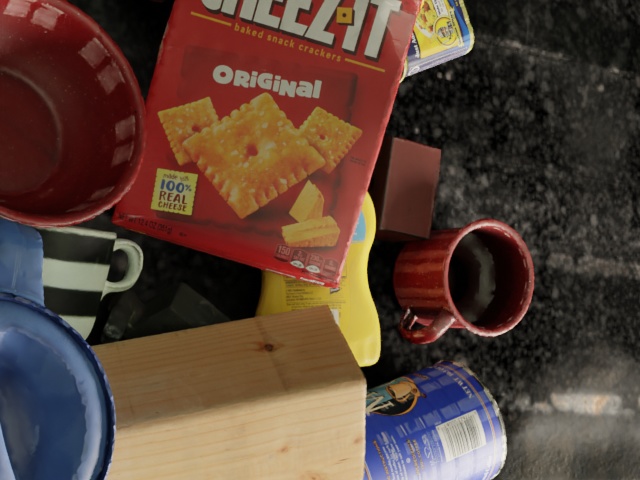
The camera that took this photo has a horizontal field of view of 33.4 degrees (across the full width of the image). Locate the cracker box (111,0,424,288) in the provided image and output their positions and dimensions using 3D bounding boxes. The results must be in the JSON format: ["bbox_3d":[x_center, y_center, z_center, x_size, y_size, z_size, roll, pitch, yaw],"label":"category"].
[{"bbox_3d":[-0.035,-0.090,0.744,0.164,0.072,0.214,17,91,-2],"label":"cracker box"}]

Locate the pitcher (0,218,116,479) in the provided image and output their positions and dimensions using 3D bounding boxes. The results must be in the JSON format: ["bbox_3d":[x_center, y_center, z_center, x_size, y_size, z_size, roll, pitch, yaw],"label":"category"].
[{"bbox_3d":[-0.211,0.085,0.585,0.149,0.243,0.145,-35,105,-27],"label":"pitcher"}]

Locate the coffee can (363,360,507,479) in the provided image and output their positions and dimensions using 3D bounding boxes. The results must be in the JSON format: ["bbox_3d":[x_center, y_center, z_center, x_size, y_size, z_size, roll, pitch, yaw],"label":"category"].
[{"bbox_3d":[0.057,0.162,0.823,0.140,0.103,0.103,-16,96,-30],"label":"coffee can"}]

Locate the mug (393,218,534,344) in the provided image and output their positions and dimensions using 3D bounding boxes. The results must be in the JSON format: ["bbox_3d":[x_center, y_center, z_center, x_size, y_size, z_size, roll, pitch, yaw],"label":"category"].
[{"bbox_3d":[0.106,0.040,0.869,0.093,0.082,0.117,47,66,-20],"label":"mug"}]

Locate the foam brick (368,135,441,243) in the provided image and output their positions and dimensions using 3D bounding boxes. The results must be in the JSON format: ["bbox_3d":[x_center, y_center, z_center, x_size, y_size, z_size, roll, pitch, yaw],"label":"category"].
[{"bbox_3d":[0.059,-0.040,0.862,0.051,0.053,0.078,12,81,-29],"label":"foam brick"}]

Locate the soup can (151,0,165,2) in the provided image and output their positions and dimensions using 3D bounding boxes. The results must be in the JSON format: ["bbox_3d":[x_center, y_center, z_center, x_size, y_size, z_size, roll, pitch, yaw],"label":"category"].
[{"bbox_3d":[-0.149,-0.209,0.739,0.102,0.069,0.068,8,84,-31],"label":"soup can"}]

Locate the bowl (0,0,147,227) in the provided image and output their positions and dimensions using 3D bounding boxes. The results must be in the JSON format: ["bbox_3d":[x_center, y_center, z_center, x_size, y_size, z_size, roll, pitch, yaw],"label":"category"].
[{"bbox_3d":[-0.192,-0.079,0.675,0.161,0.055,0.162,16,65,-37],"label":"bowl"}]

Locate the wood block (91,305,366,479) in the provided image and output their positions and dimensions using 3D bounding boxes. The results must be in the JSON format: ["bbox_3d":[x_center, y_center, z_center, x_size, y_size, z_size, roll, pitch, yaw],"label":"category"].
[{"bbox_3d":[-0.081,0.118,0.703,0.206,0.091,0.090,-9,124,-14],"label":"wood block"}]

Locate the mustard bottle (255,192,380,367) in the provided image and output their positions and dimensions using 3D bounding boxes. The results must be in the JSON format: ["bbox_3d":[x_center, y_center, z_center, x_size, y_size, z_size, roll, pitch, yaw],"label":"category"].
[{"bbox_3d":[-0.005,0.001,0.813,0.096,0.058,0.191,-2,88,-1],"label":"mustard bottle"}]

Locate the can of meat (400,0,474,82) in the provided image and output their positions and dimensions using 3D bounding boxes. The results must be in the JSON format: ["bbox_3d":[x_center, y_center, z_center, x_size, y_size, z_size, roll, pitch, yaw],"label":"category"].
[{"bbox_3d":[0.071,-0.186,0.875,0.083,0.058,0.102,-25,100,-31],"label":"can of meat"}]
